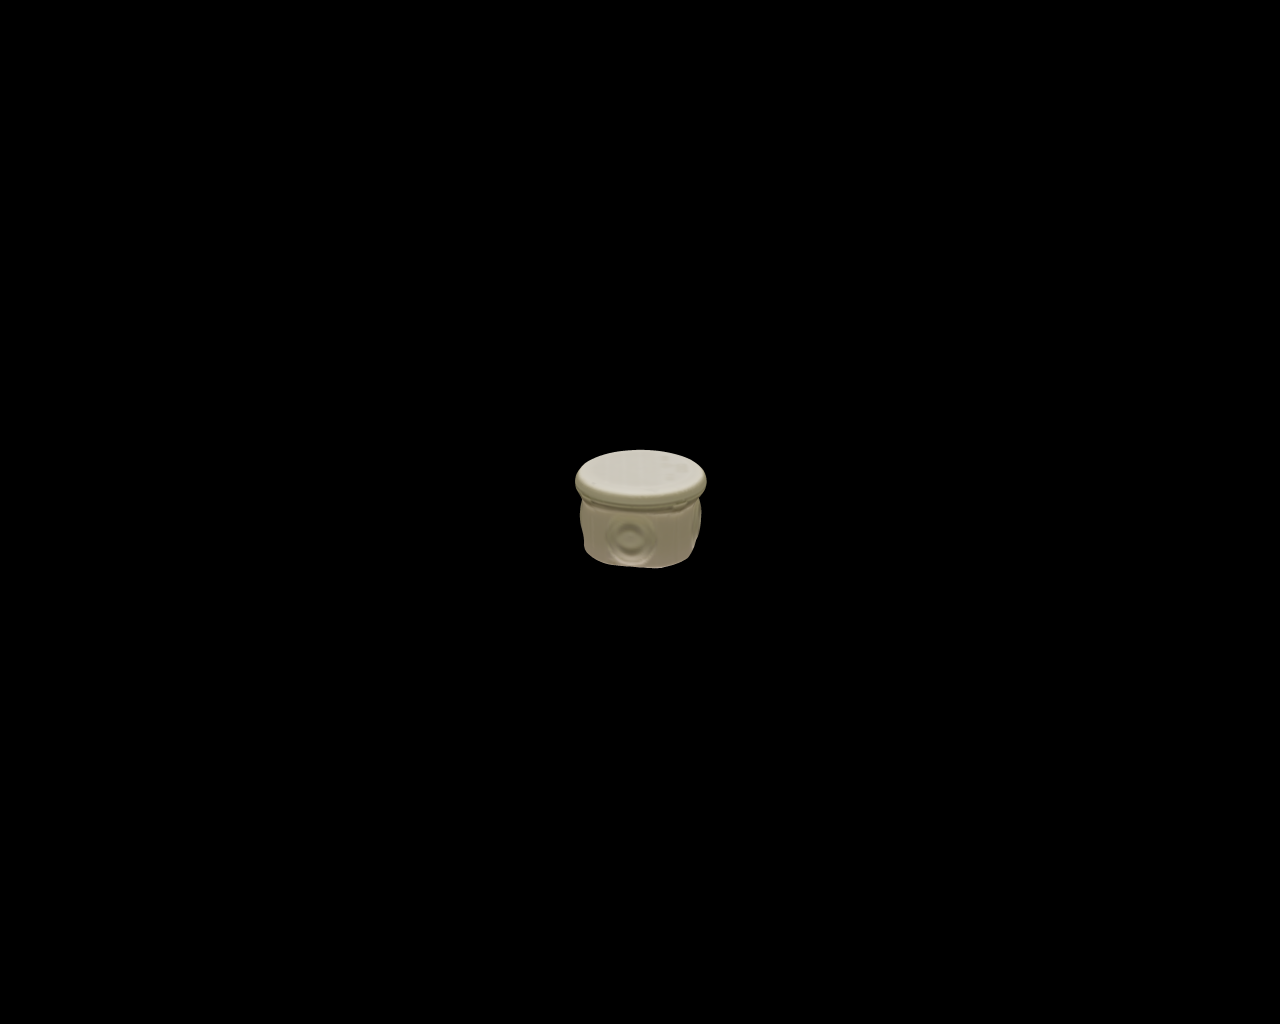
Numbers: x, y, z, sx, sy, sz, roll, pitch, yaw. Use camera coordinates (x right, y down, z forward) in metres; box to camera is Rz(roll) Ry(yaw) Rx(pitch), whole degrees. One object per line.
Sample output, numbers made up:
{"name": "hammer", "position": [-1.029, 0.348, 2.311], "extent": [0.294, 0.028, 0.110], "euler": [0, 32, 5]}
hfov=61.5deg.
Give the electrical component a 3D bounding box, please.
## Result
{"name": "electrical component", "position": [0.001, -0.003, 0.650], "extent": [0.080, 0.050, 0.080], "euler": [0, 23, 0]}
